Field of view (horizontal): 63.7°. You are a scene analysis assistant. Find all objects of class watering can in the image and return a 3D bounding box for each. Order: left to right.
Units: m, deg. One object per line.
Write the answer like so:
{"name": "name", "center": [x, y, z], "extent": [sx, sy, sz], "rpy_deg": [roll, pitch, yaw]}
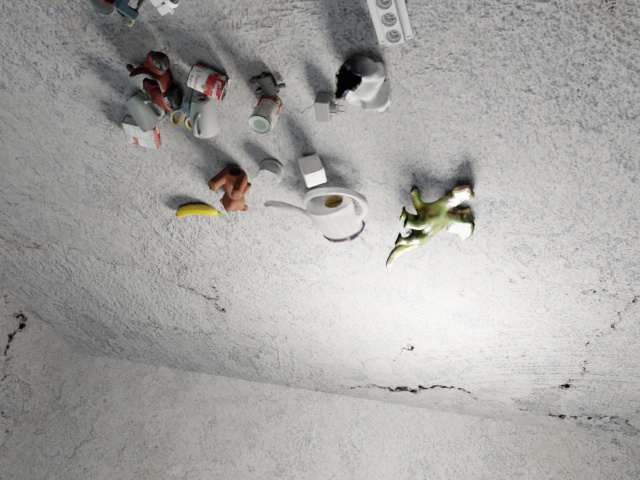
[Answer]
{"name": "watering can", "center": [0.005, -0.085, 1.686], "extent": [0.346, 0.106, 0.220], "rpy_deg": [-5, 138, 27]}

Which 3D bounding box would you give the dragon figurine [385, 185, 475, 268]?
{"name": "dragon figurine", "center": [0.362, -0.033, 1.605], "extent": [0.243, 0.125, 0.400], "rpy_deg": [9, 138, -3]}

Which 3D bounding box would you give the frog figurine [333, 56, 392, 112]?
{"name": "frog figurine", "center": [0.120, -0.389, 1.293], "extent": [0.160, 0.125, 0.135], "rpy_deg": [-2, 146, -37]}
